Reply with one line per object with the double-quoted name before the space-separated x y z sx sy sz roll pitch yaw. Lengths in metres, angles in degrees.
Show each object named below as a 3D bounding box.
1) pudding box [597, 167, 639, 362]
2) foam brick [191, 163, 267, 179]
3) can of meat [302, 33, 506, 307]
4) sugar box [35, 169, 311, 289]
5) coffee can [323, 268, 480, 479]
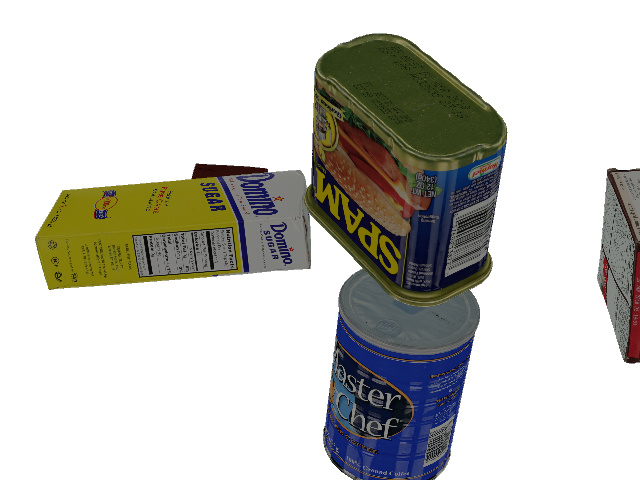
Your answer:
"pudding box" 0.211 0.014 0.701 0.039 0.090 0.113 -1 28 4
"foam brick" -0.093 -0.043 1.088 0.078 0.051 0.053 4 31 0
"can of meat" 0.037 -0.034 0.491 0.057 0.084 0.102 -23 49 -25
"sugar box" -0.095 -0.010 0.728 0.176 0.048 0.093 -7 24 2
"coffee can" 0.058 0.102 0.807 0.103 0.140 0.103 4 34 -3
